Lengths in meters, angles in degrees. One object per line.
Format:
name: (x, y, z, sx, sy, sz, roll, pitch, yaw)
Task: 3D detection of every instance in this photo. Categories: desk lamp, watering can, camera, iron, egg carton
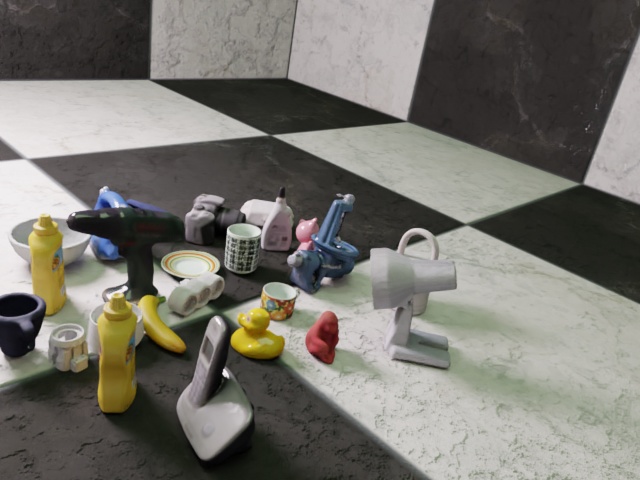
desk lamp: (0.182, 0.126, 1.146, 0.203, 0.213, 0.118, 11, 25, 2)
watering can: (0.213, 0.069, 1.302, 0.101, 0.194, 0.173, 13, 25, 7)
camera: (-0.267, -0.055, 1.491, 0.137, 0.101, 0.143, 11, 25, 1)
iron: (-0.490, -0.054, 1.354, 0.119, 0.141, 0.257, -10, 32, -36)
egg carton: (-0.147, -0.061, 1.586, 0.150, 0.069, 0.107, 8, 25, -5)

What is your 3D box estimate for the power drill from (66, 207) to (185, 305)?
power drill: (-0.383, 0.028, 1.141, 0.230, 0.208, 0.075, -13, 33, -40)

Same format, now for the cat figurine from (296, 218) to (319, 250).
cat figurine: (-0.030, 0.002, 1.441, 0.067, 0.118, 0.127, 7, 25, -7)

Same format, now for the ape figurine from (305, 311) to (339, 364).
ape figurine: (0.011, 0.180, 1.109, 0.075, 0.092, 0.078, 29, 31, 35)

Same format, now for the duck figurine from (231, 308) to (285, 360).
duck figurine: (-0.114, 0.172, 1.086, 0.104, 0.086, 0.077, 15, 25, 10)

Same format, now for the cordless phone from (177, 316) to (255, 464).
cordless phone: (-0.150, 0.219, 0.853, 0.094, 0.185, 0.147, -8, 30, -34)

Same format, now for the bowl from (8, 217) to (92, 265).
bowl: (-0.586, 0.014, 1.252, 0.167, 0.075, 0.167, 9, 25, -4)

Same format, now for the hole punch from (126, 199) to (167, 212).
hole punch: (-0.427, -0.061, 1.453, 0.108, 0.091, 0.101, 23, 28, 26)

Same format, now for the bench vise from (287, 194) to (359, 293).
bench vise: (0.023, 0.009, 1.325, 0.121, 0.220, 0.208, 20, 27, 20)

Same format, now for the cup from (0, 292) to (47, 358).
cup: (-0.503, 0.155, 0.962, 0.092, 0.095, 0.117, -14, 34, -41)

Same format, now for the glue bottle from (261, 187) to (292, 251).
glue bottle: (-0.105, -0.055, 1.466, 0.078, 0.173, 0.037, 3, 26, -14)
